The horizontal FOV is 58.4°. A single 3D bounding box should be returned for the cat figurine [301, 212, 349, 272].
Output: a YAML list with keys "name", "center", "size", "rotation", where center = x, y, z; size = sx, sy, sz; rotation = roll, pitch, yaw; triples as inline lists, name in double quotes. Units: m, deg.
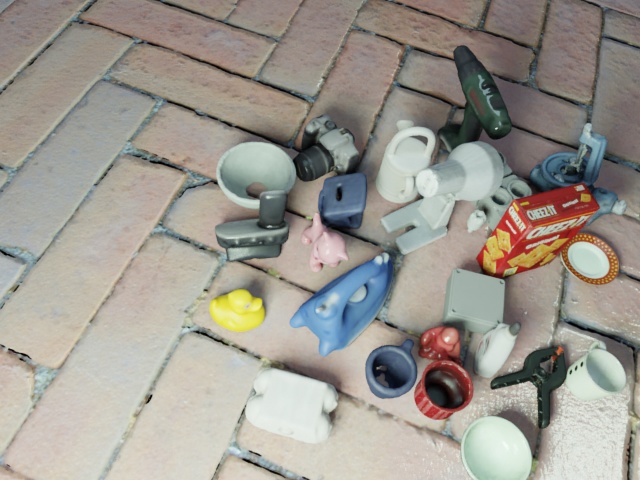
- name: "cat figurine"
  center: [0.010, 0.004, 1.137]
  size: [0.067, 0.118, 0.127]
  rotation: [-13, 61, -15]

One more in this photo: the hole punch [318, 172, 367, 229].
- name: "hole punch"
  center: [0.047, -0.086, 1.214]
  size: [0.101, 0.091, 0.108]
  rotation: [7, 58, -4]

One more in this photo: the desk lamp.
- name: "desk lamp"
  center: [0.250, -0.091, 1.173]
  size: [0.204, 0.213, 0.117]
  rotation: [-25, 65, -21]

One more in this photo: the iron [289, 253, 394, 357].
- name: "iron"
  center: [0.066, 0.091, 1.077]
  size: [0.118, 0.141, 0.259]
  rotation: [41, 62, 17]

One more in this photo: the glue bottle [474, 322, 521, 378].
- name: "glue bottle"
  center: [0.325, 0.186, 1.035]
  size: [0.037, 0.173, 0.078]
  rotation: [16, 57, 3]

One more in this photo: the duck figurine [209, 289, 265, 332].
- name: "duck figurine"
  center: [-0.153, 0.120, 1.061]
  size: [0.104, 0.086, 0.077]
  rotation: [9, 57, -2]

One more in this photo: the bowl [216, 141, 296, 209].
- name: "bowl"
  center: [-0.136, -0.125, 1.223]
  size: [0.167, 0.075, 0.167]
  rotation: [4, 58, -6]

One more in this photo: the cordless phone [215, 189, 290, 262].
- name: "cordless phone"
  center: [-0.130, -0.043, 1.106]
  size: [0.148, 0.185, 0.094]
  rotation: [-9, 60, -13]

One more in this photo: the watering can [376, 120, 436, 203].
- name: "watering can"
  center: [0.184, -0.180, 1.231]
  size: [0.101, 0.194, 0.172]
  rotation: [-16, 62, -17]

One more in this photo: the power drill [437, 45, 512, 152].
- name: "power drill"
  center: [0.345, -0.299, 1.319]
  size: [0.076, 0.208, 0.229]
  rotation: [-18, 62, -18]

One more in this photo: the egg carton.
- name: "egg carton"
  center: [-0.048, 0.284, 0.983]
  size: [0.150, 0.069, 0.107]
  rotation: [14, 57, 1]

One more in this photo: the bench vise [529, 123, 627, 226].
- name: "bench vise"
  center: [0.589, -0.149, 1.253]
  size: [0.207, 0.220, 0.121]
  rotation: [25, 58, 8]

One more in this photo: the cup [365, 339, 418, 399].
- name: "cup"
  center: [0.125, 0.235, 1.023]
  size: [0.091, 0.095, 0.118]
  rotation: [33, 60, 12]

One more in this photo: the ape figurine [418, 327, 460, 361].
- name: "ape figurine"
  center: [0.232, 0.189, 1.068]
  size: [0.076, 0.092, 0.077]
  rotation: [-32, 67, -24]

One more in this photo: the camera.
- name: "camera"
  center: [0.000, -0.200, 1.273]
  size: [0.137, 0.101, 0.143]
  rotation: [-31, 67, -24]
